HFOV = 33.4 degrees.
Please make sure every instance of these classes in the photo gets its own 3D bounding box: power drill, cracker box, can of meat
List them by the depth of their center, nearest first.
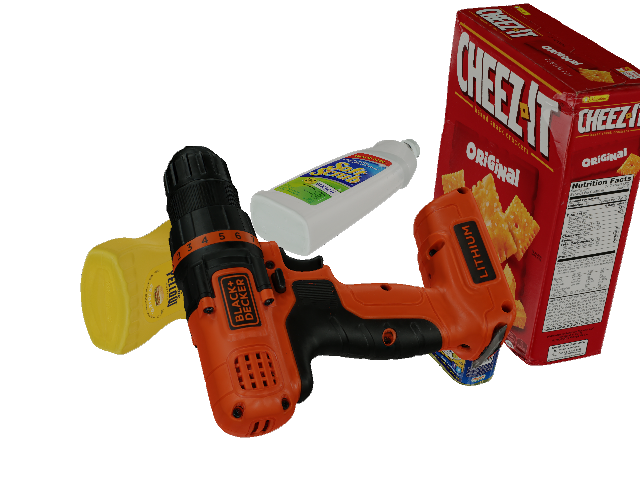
[{"bbox_3d":[0.007,0.016,0.630,0.187,0.184,0.057,-7,-28,-17],"label":"power drill"},{"bbox_3d":[0.148,-0.042,0.772,0.072,0.214,0.164,-9,33,-20],"label":"cracker box"},{"bbox_3d":[0.157,0.099,1.183,0.057,0.084,0.102,-14,40,-26],"label":"can of meat"}]

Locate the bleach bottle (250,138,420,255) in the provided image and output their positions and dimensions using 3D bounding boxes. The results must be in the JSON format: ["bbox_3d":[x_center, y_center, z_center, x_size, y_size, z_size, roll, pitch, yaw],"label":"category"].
[{"bbox_3d":[0.033,-0.071,1.355,0.103,0.068,0.250,25,43,34],"label":"bleach bottle"}]

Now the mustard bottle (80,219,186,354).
[{"bbox_3d":[-0.131,0.028,0.972,0.058,0.096,0.191,12,22,31],"label":"mustard bottle"}]
